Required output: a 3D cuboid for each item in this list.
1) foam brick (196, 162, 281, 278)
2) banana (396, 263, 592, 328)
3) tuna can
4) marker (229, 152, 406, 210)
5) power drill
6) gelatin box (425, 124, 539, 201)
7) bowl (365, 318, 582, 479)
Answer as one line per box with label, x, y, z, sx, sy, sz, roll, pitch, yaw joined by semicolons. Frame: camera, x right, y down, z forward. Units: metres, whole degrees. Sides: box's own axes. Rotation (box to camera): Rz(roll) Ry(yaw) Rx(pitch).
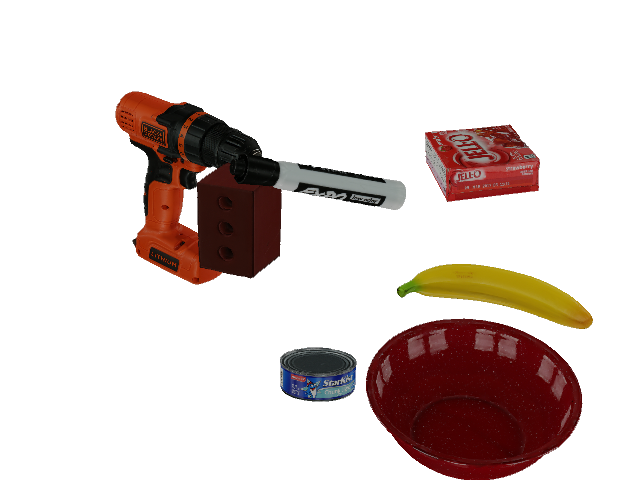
foam brick;-0.067;-0.017;0.883;0.053;0.078;0.051;11;24;23
banana;0.181;0.056;1.106;0.198;0.037;0.069;7;39;12
tuna can;-0.003;0.149;1.191;0.086;0.034;0.086;1;14;0
marker;-0.001;-0.036;0.658;0.120;0.020;0.020;8;-4;-31
power drill;-0.136;-0.051;1.118;0.185;0.188;0.057;25;36;32
gelatin box;0.127;-0.064;0.850;0.073;0.030;0.089;-6;25;-3
bowl;0.115;0.130;0.816;0.162;0.055;0.162;0;35;0
